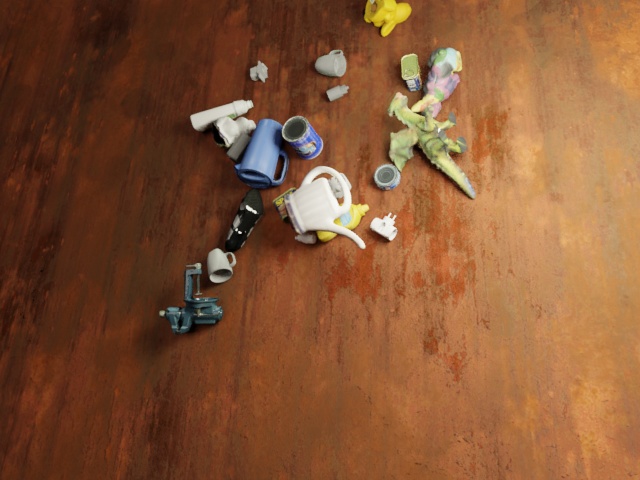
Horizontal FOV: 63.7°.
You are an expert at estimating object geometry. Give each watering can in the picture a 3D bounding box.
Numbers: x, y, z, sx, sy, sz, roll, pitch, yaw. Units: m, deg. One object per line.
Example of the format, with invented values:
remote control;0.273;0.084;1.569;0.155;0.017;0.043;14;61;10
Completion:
watering can;0.005;-0.084;1.674;0.223;0.355;0.102;-26;-30;12

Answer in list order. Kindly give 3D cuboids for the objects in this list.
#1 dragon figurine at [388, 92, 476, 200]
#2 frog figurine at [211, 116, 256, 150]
dragon figurine;0.335;-0.297;1.679;0.123;0.410;0.240;-20;1;-43
frog figurine;-0.340;-0.433;2.032;0.162;0.138;0.120;-35;-14;-32
